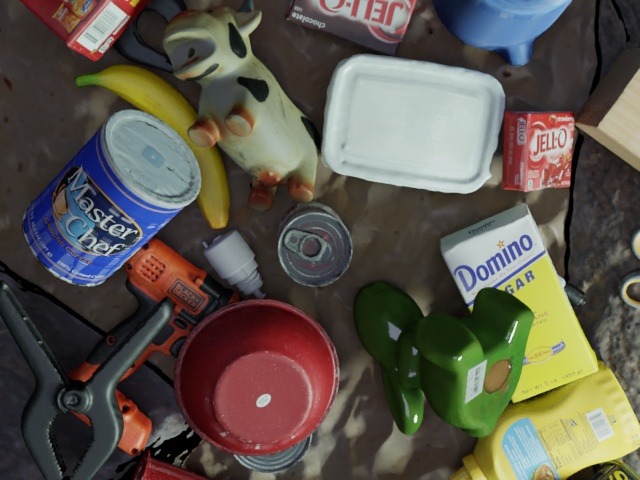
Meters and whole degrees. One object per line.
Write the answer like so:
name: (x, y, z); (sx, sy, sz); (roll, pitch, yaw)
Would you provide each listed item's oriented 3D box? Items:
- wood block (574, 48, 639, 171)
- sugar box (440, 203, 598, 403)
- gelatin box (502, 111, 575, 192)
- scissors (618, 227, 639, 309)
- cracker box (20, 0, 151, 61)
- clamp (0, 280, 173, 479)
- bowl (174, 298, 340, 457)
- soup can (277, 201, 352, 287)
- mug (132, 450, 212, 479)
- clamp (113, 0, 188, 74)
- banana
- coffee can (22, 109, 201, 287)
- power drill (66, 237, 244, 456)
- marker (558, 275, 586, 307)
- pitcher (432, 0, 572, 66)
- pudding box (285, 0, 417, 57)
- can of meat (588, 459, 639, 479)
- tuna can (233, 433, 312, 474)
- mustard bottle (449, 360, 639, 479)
wood block: (0.357, -0.087, 1.013); (0.206, 0.091, 0.090); (34, 96, -6)
sugar box: (0.193, 0.063, 1.039); (0.093, 0.048, 0.176); (-24, 106, 13)
gelatin box: (0.208, -0.085, 1.012); (0.030, 0.089, 0.073); (9, 101, 40)
scissors: (0.395, 0.018, 1.067); (0.201, 0.016, 0.096); (-12, 98, 0)
cracker box: (-0.226, -0.289, 0.945); (0.214, 0.072, 0.164); (43, 94, 13)
clamp: (-0.218, 0.140, 0.995); (0.164, 0.036, 0.210); (-1, 97, -3)
bowl: (-0.056, 0.139, 1.005); (0.162, 0.055, 0.162); (-2, 104, -8)
soup can: (-0.007, 0.001, 1.008); (0.068, 0.102, 0.068); (0, 98, -2)
mug: (-0.154, 0.272, 1.057); (0.081, 0.093, 0.117); (22, 128, -10)
clamp: (-0.187, -0.222, 1.002); (0.120, 0.039, 0.171); (-27, 96, 12)
banana: (-0.142, -0.101, 1.018); (0.069, 0.037, 0.197); (-45, 102, -9)
coffee can: (-0.190, -0.037, 0.969); (0.103, 0.102, 0.141); (46, 123, -7)
power drill: (-0.150, 0.116, 1.045); (0.184, 0.057, 0.188); (38, 94, -7)
marker: (0.214, 0.030, 1.061); (0.121, 0.020, 0.020); (34, 96, -6)
pitcher: (0.159, -0.245, 0.907); (0.149, 0.242, 0.145); (33, 98, 0)
pudding box: (0.034, -0.232, 1.007); (0.113, 0.039, 0.090); (19, 98, -4)
can of meat: (0.292, 0.278, 1.047); (0.083, 0.057, 0.102); (-27, 59, -35)
tuna can: (-0.051, 0.187, 1.068); (0.086, 0.034, 0.086); (0, 98, -2)
mustard bottle: (0.218, 0.203, 1.067); (0.191, 0.058, 0.096); (-28, 103, 2)
